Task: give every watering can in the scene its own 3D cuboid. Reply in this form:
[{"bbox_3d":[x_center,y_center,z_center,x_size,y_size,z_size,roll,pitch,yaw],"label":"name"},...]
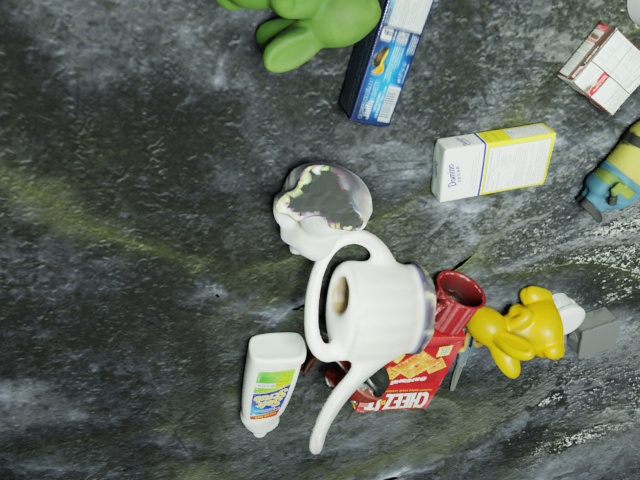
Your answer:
[{"bbox_3d":[0.075,0.156,0.829,0.224,0.104,0.347,3,91,-25],"label":"watering can"}]

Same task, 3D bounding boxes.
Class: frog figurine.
[{"bbox_3d":[0.002,-0.037,0.742,0.137,0.124,0.157,-4,163,-3],"label":"frog figurine"}]
